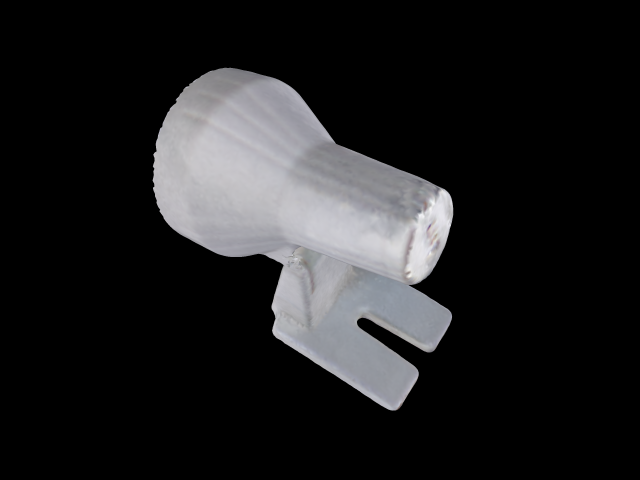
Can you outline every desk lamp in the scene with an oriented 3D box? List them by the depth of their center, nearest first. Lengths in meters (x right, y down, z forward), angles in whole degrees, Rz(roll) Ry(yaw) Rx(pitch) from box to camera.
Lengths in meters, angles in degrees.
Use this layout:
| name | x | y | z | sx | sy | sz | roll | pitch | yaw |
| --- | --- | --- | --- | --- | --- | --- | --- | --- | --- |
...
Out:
| name | x | y | z | sx | sy | sz | roll | pitch | yaw |
| --- | --- | --- | --- | --- | --- | --- | --- | --- | --- |
| desk lamp | 0.004 | 0.001 | 0.400 | 0.203 | 0.213 | 0.118 | 30 | 67 | 15 |
